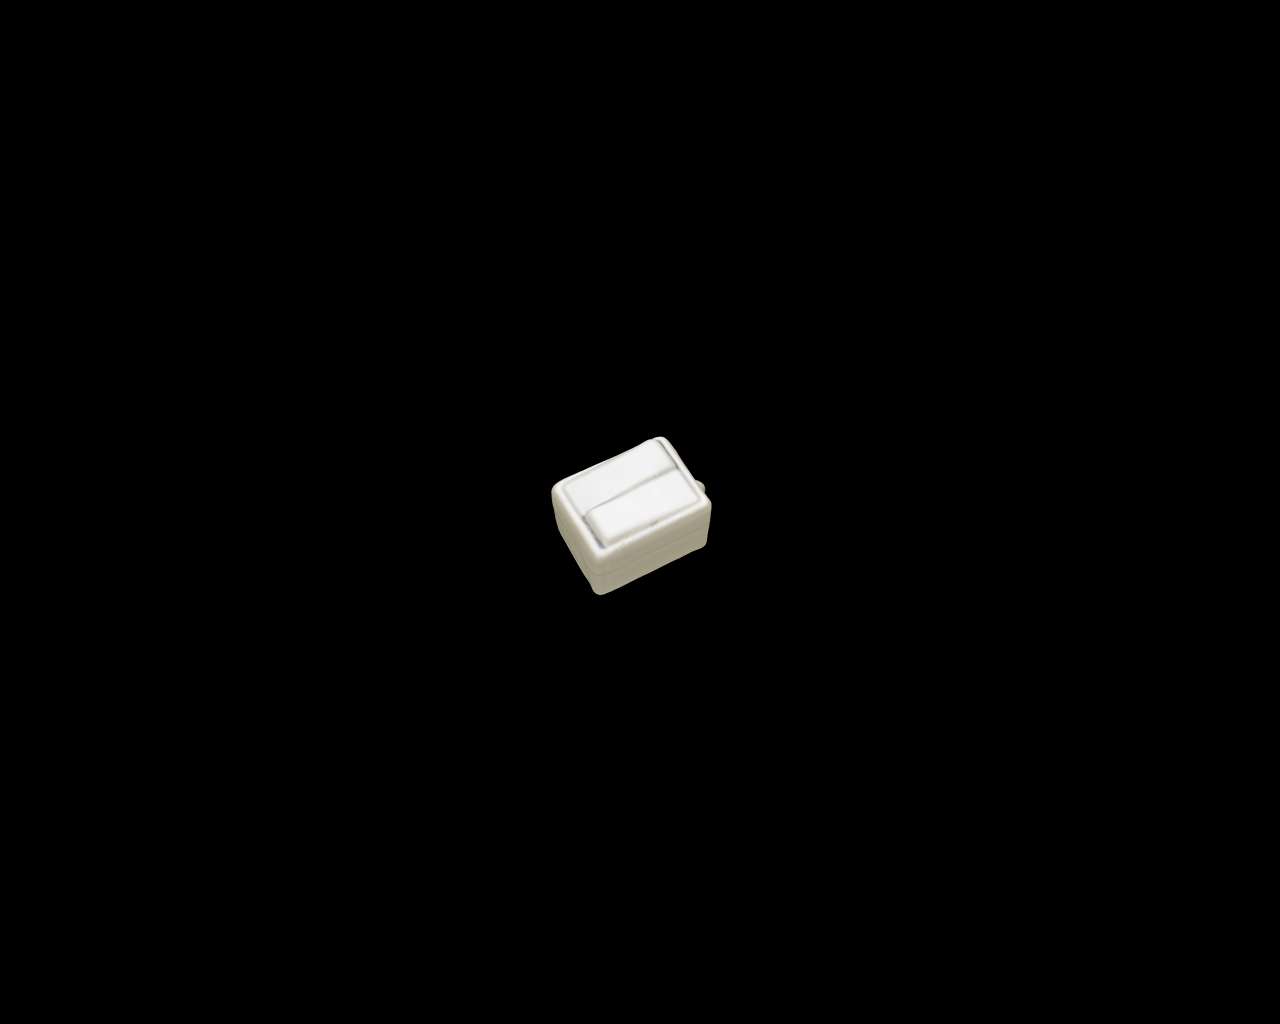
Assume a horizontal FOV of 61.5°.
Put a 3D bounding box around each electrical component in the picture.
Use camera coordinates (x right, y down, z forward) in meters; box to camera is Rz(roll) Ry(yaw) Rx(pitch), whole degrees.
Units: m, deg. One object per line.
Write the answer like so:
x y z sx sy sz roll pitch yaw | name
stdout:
0.001 -0.003 0.650 0.096 0.062 0.061 -25 -27 -14 | electrical component
